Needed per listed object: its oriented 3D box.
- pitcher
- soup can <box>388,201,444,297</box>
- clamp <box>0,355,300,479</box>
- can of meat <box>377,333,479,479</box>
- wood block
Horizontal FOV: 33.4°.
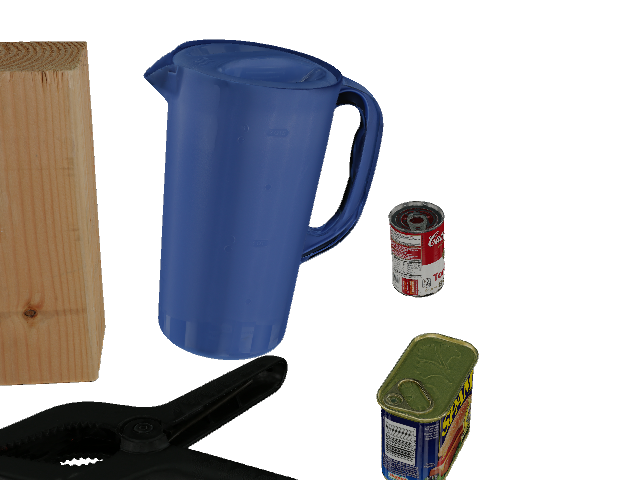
[{"bbox_3d":[-0.055,-0.031,0.856,0.149,0.243,0.144,23,27,28],"label":"pitcher"},{"bbox_3d":[0.120,0.012,1.328,0.068,0.102,0.068,-3,34,2],"label":"soup can"},{"bbox_3d":[-0.094,0.113,0.593,0.210,0.036,0.164,-1,22,-10],"label":"clamp"},{"bbox_3d":[0.086,0.139,0.853,0.057,0.084,0.102,14,36,23],"label":"can of meat"},{"bbox_3d":[-0.193,-0.018,0.691,0.090,0.206,0.090,-2,22,-7],"label":"wood block"}]
